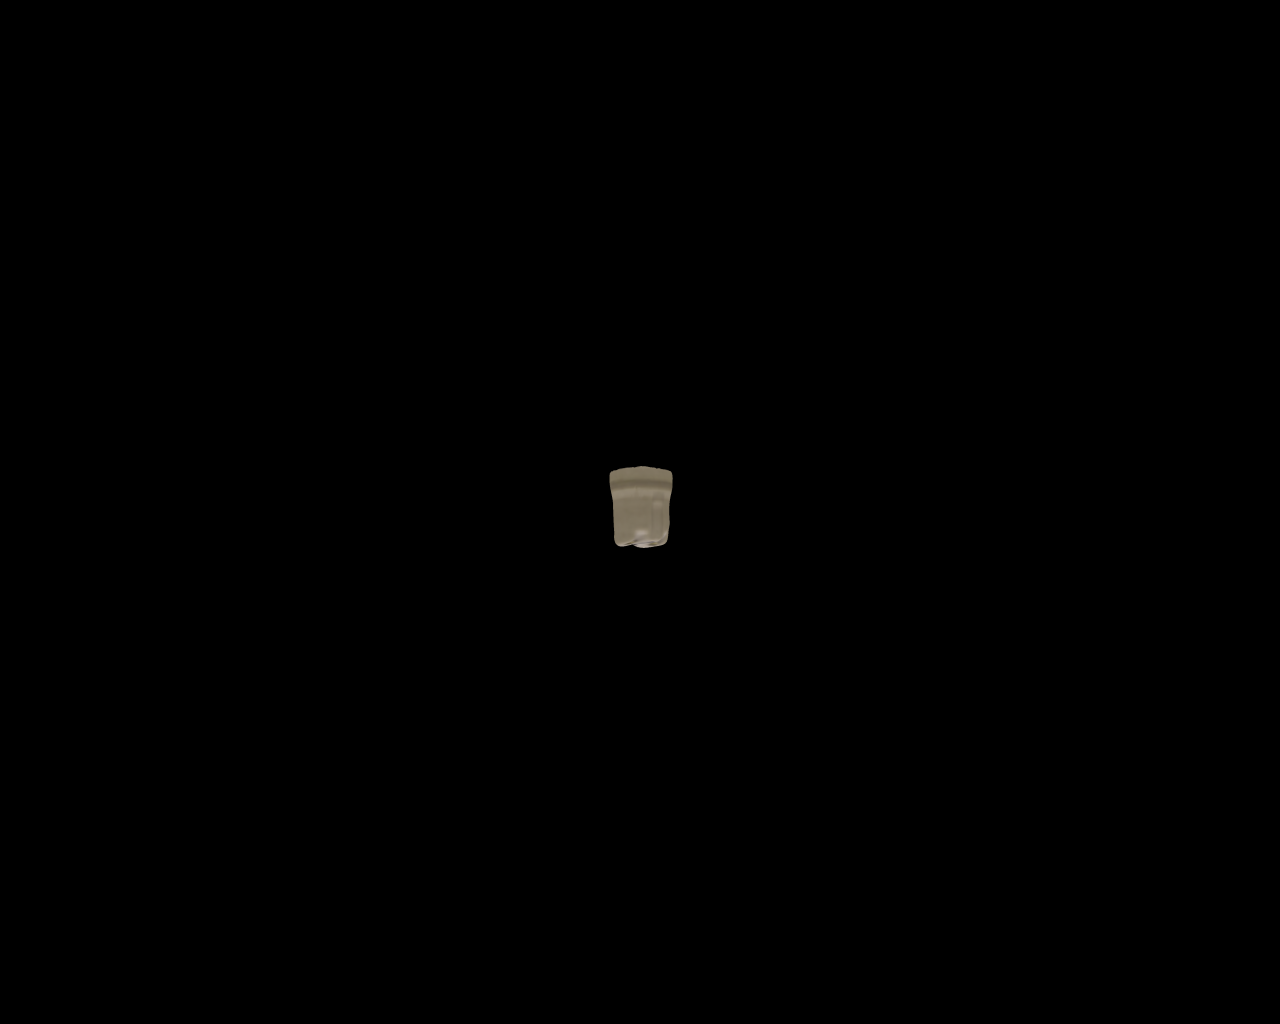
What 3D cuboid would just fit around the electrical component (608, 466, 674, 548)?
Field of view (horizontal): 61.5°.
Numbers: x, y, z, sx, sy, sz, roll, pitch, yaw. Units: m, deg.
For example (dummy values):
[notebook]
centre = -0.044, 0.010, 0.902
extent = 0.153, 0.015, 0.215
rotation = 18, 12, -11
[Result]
[electrical component]
centre = 0.001, -0.003, 0.650
extent = 0.040, 0.046, 0.040
rotation = 0, -6, 0
